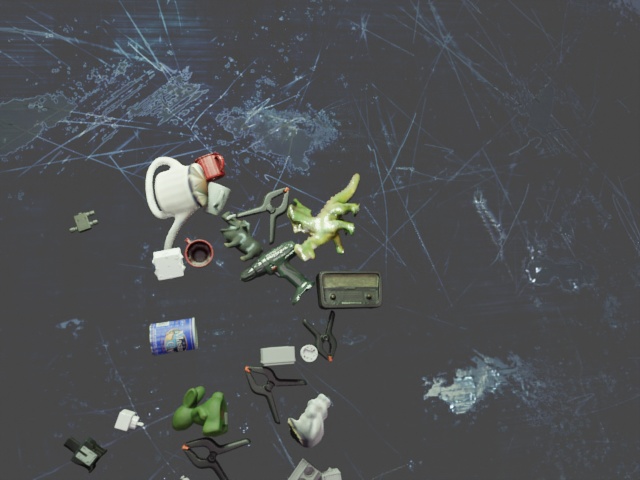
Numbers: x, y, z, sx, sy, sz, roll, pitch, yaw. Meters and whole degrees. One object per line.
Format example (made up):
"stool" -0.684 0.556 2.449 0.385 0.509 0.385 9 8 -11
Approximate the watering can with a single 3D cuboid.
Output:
"watering can" -0.481 -0.123 1.762 0.223 0.104 0.349 -14 87 15

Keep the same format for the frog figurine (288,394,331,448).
"frog figurine" -0.018 0.598 1.700 0.161 0.124 0.135 -29 119 -23

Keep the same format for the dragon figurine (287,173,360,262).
"dragon figurine" 0.006 -0.093 1.853 0.242 0.119 0.419 14 60 -6
